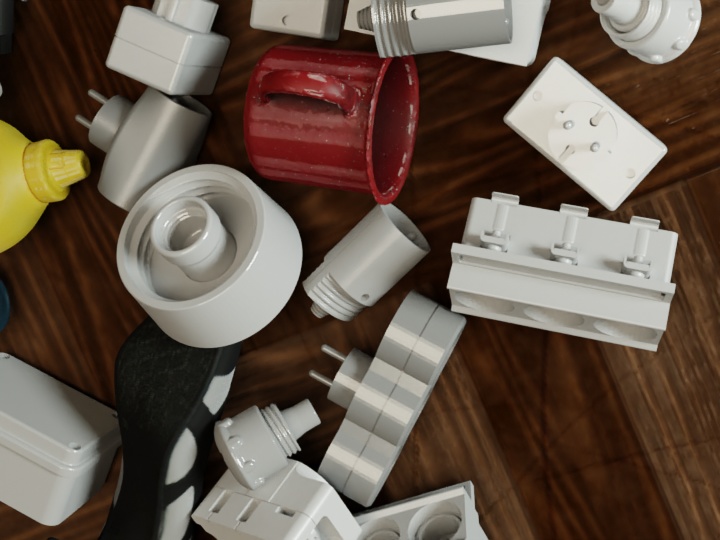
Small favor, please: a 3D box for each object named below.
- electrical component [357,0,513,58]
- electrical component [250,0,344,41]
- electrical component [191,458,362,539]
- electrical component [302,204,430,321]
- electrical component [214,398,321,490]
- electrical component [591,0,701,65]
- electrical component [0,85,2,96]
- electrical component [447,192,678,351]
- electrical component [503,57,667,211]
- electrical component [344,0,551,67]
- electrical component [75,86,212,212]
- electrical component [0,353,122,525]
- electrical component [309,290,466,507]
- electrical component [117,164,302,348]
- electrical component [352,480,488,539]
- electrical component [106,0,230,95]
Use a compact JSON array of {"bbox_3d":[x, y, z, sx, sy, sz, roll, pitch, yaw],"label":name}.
[{"bbox_3d":[0.038,-0.138,0.573,0.081,0.043,0.043,-4,98,14],"label":"electrical component"},{"bbox_3d":[-0.038,-0.181,0.633,0.047,0.076,0.083,11,101,12],"label":"electrical component"},{"bbox_3d":[-0.050,0.155,0.673,0.089,0.055,0.050,5,135,43],"label":"electrical component"},{"bbox_3d":[0.000,0.000,0.669,0.081,0.043,0.043,-44,87,16],"label":"electrical component"},{"bbox_3d":[-0.055,0.101,0.658,0.062,0.048,0.048,-29,91,-7],"label":"electrical component"},{"bbox_3d":[0.154,-0.143,0.594,0.048,0.062,0.048,-10,77,49],"label":"electrical component"},{"bbox_3d":[-0.298,-0.129,0.693,0.113,0.057,0.078,1,124,29],"label":"electrical component"},{"bbox_3d":[0.118,0.000,0.625,0.121,0.078,0.063,11,72,12],"label":"electrical component"},{"bbox_3d":[0.127,-0.077,0.608,0.083,0.076,0.047,41,106,5],"label":"electrical component"},{"bbox_3d":[0.066,-0.218,0.608,0.105,0.060,0.186,14,102,12],"label":"electrical component"},{"bbox_3d":[-0.146,-0.086,0.691,0.079,0.044,0.077,33,105,7],"label":"electrical component"},{"bbox_3d":[-0.226,0.111,0.726,0.113,0.078,0.057,26,107,9],"label":"electrical component"},{"bbox_3d":[0.004,0.073,0.675,0.074,0.052,0.138,28,105,9],"label":"electrical component"},{"bbox_3d":[-0.096,-0.013,0.656,0.108,0.060,0.108,-9,62,16],"label":"electrical component"},{"bbox_3d":[0.021,0.189,0.680,0.121,0.078,0.063,-20,123,16],"label":"electrical component"},{"bbox_3d":[-0.111,-0.151,0.661,0.047,0.066,0.076,25,104,9],"label":"electrical component"}]
